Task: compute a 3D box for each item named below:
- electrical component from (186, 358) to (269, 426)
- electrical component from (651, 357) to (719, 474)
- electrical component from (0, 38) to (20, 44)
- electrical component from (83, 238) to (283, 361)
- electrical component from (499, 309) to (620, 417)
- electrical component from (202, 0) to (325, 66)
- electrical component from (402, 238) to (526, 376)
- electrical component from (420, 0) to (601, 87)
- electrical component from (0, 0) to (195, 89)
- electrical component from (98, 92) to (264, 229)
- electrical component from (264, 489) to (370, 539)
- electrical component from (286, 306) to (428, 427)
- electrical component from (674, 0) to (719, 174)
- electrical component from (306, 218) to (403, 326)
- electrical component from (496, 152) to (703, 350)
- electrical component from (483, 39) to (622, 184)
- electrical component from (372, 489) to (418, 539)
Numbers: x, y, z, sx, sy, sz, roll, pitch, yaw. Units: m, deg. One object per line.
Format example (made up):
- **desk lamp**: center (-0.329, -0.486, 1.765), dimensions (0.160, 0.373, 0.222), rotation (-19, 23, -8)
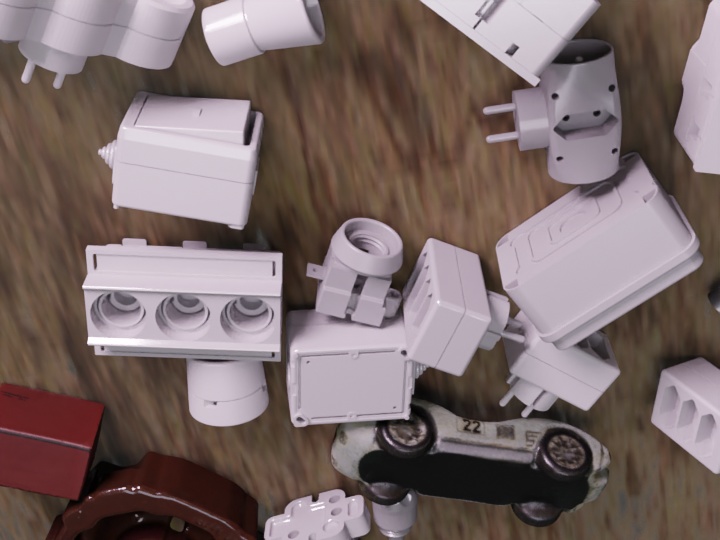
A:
- **electrical component**: center (-0.092, 0.072, 0.739), dimensions (0.055, 0.055, 0.047), rotation (-2, 116, 1)
- **electrical component**: center (0.257, 0.095, 0.752), dimensions (0.077, 0.066, 0.047), rotation (-14, 124, -26)
- **electrical component**: center (-0.225, -0.158, 0.611), dimensions (0.055, 0.048, 0.066), rotation (-13, 119, -2)
- **electrical component**: center (-0.111, 0.016, 0.700), dimensions (0.121, 0.063, 0.078), rotation (2, 120, -2)
- **electrical component**: center (0.127, 0.071, 0.742), dimensions (0.066, 0.047, 0.076), rotation (27, 116, -15)
- **electrical component**: center (-0.058, -0.143, 0.623), dimensions (0.065, 0.044, 0.044), rotation (-15, 119, 14)
- **electrical component**: center (0.072, 0.029, 0.697), dimensions (0.076, 0.083, 0.047), rotation (19, 118, -11)
- **electrical component**: center (0.033, -0.189, 0.559), dimensions (0.186, 0.105, 0.060), rotation (33, 115, -18)
- **electrical component**: center (-0.165, -0.133, 0.594), dimensions (0.138, 0.052, 0.073), rotation (4, 126, -41)
- **electrical component**: center (-0.109, -0.072, 0.651), dimensions (0.096, 0.061, 0.061), rotation (9, 119, -6)
- **electrical component**: center (-0.026, 0.208, 0.815), dimensions (0.078, 0.058, 0.057), rotation (-16, 116, 9)
- **electrical component**: center (-0.002, 0.062, 0.733), dimensions (0.096, 0.061, 0.061), rotation (-3, 120, -7)
- **electrical component**: center (0.274, -0.103, 0.635), dimensions (0.150, 0.061, 0.089), rotation (6, 120, -4)
- **electrical component**: center (0.000, 0.000, 0.703), dimensions (0.066, 0.048, 0.055), rotation (14, 126, -9)
- **electrical component**: center (0.149, -0.011, 0.678), dimensions (0.113, 0.078, 0.057), rotation (-35, 111, 18)
- **electrical component**: center (0.115, -0.093, 0.650), dimensions (0.079, 0.043, 0.077), rotation (-8, 120, 5)
- **electrical component**: center (0.027, 0.185, 0.815), dimensions (0.035, 0.035, 0.061), rotation (-2, 122, 1)
